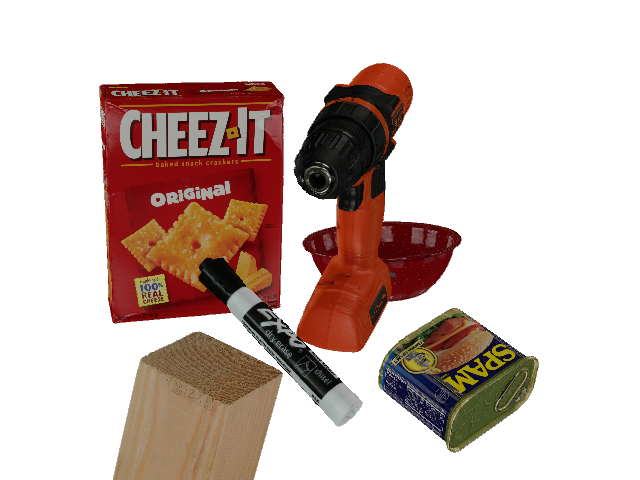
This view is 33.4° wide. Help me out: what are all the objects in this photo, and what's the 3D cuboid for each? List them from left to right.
[{"bbox_3d":[-0.113,0.194,0.897,0.090,0.206,0.090,23,21,21],"label":"wood block"},{"bbox_3d":[-0.119,-0.036,0.996,0.164,0.214,0.072,-3,21,-14],"label":"cracker box"},{"bbox_3d":[-0.025,0.052,0.585,0.121,0.020,0.020,44,18,19],"label":"marker"},{"bbox_3d":[0.021,-0.017,0.760,0.057,0.188,0.184,13,30,14],"label":"power drill"},{"bbox_3d":[0.063,0.024,1.087,0.162,0.055,0.162,-3,13,0],"label":"bowl"},{"bbox_3d":[0.109,0.109,0.859,0.101,0.057,0.084,-27,46,-32],"label":"can of meat"}]
